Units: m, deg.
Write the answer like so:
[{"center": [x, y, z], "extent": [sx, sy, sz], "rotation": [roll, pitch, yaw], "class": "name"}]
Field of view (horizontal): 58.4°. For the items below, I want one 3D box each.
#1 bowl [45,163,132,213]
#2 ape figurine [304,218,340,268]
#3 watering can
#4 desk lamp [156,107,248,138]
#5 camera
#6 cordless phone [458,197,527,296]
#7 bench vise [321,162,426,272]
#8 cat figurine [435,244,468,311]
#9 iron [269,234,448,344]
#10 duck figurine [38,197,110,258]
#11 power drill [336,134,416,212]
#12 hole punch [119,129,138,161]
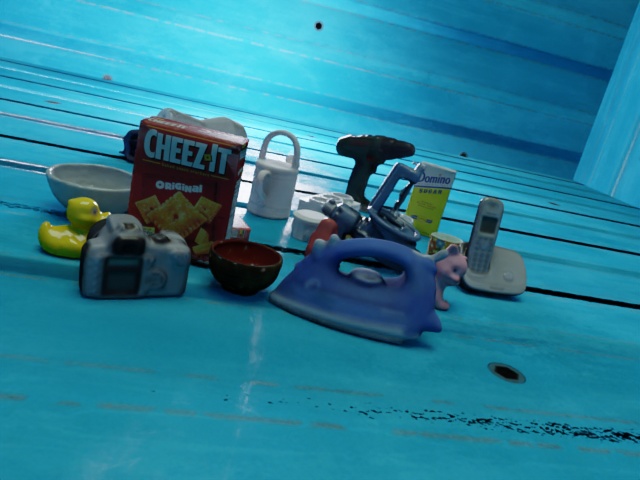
[{"center": [-0.407, -0.083, 1.038], "extent": [0.167, 0.075, 0.167], "rotation": [13, 18, -4], "class": "bowl"}, {"center": [0.010, 0.004, 1.059], "extent": [0.076, 0.092, 0.077], "rotation": [-1, 22, -38], "class": "ape figurine"}, {"center": [-0.098, -0.155, 1.296], "extent": [0.101, 0.194, 0.173], "rotation": [12, 18, -5], "class": "watering can"}, {"center": [-0.255, -0.145, 1.113], "extent": [0.204, 0.213, 0.117], "rotation": [-5, 26, -46], "class": "desk lamp"}, {"center": [-0.269, 0.010, 0.814], "extent": [0.144, 0.101, 0.136], "rotation": [2, 21, -32], "class": "camera"}, {"center": [0.351, 0.014, 1.130], "extent": [0.148, 0.185, 0.094], "rotation": [9, 18, -16], "class": "cordless phone"}, {"center": [0.113, -0.056, 1.109], "extent": [0.207, 0.220, 0.121], "rotation": [11, 18, -9], "class": "bench vise"}, {"center": [0.202, 0.056, 1.002], "extent": [0.128, 0.118, 0.067], "rotation": [9, 18, -16], "class": "cat figurine"}, {"center": [0.062, 0.056, 0.856], "extent": [0.258, 0.141, 0.118], "rotation": [12, 18, -4], "class": "iron"}, {"center": [-0.367, -0.023, 0.867], "extent": [0.105, 0.086, 0.077], "rotation": [4, 20, -28], "class": "duck figurine"}, {"center": [0.134, -0.185, 1.542], "extent": [0.228, 0.208, 0.076], "rotation": [24, 20, 30], "class": "power drill"}, {"center": [-0.458, -0.251, 1.492], "extent": [0.109, 0.091, 0.100], "rotation": [3, 20, -31], "class": "hole punch"}]
